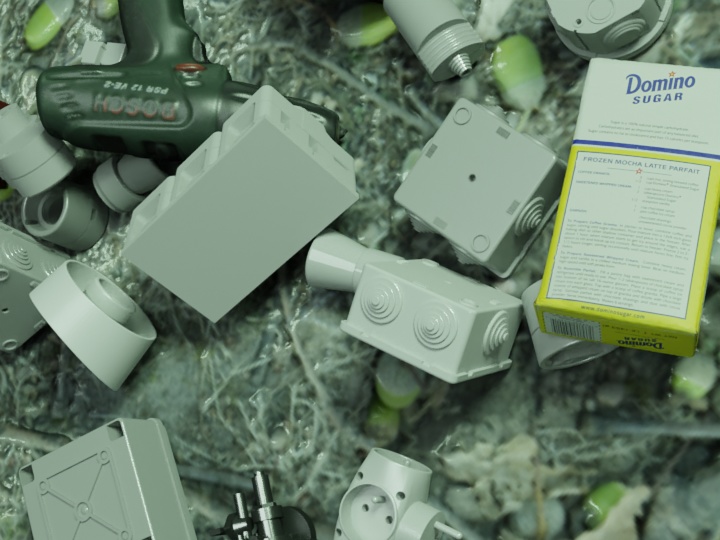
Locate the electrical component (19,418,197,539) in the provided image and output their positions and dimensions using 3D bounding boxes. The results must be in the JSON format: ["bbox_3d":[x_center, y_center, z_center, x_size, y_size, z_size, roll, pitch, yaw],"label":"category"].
[{"bbox_3d":[-0.190,0.180,0.809,0.109,0.056,0.108,-28,69,20],"label":"electrical component"}]

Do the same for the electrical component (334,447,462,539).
[{"bbox_3d":[0.029,0.168,0.708,0.079,0.044,0.077,21,90,28],"label":"electrical component"}]

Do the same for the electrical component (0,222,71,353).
[{"bbox_3d":[-0.291,0.016,0.869,0.100,0.100,0.048,-38,53,15],"label":"electrical component"}]

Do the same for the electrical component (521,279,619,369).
[{"bbox_3d":[0.132,0.031,0.678,0.055,0.055,0.047,-25,66,21],"label":"electrical component"}]

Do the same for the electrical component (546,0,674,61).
[{"bbox_3d":[0.161,-0.181,0.706,0.080,0.051,0.080,-5,78,26],"label":"electrical component"}]

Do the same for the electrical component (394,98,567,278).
[{"bbox_3d":[0.083,-0.056,0.722,0.100,0.048,0.099,37,97,27],"label":"electrical component"}]

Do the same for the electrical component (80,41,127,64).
[{"bbox_3d":[-0.209,-0.155,0.891,0.066,0.048,0.055,11,78,28],"label":"electrical component"}]

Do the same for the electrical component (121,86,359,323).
[{"bbox_3d":[-0.085,-0.047,0.769,0.150,0.089,0.061,-40,27,22],"label":"electrical component"}]

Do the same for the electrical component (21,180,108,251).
[{"bbox_3d":[-0.244,-0.047,0.886,0.055,0.047,0.055,-5,78,26],"label":"electrical component"}]

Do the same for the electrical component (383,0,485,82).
[{"bbox_3d":[0.055,-0.168,0.761,0.043,0.043,0.081,-38,66,16],"label":"electrical component"}]

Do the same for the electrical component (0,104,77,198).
[{"bbox_3d":[-0.282,-0.109,0.870,0.052,0.073,0.138,-40,28,-14],"label":"electrical component"}]

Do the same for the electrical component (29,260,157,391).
[{"bbox_3d":[-0.207,0.042,0.825,0.064,0.099,0.099,-47,64,5],"label":"electrical component"}]

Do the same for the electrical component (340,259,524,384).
[{"bbox_3d":[0.050,0.029,0.695,0.100,0.100,0.048,24,104,28],"label":"electrical component"}]

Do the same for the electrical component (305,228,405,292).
[{"bbox_3d":[0.000,0.000,0.758,0.065,0.044,0.044,18,88,24],"label":"electrical component"}]

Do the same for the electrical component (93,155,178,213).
[{"bbox_3d":[-0.179,-0.077,0.861,0.055,0.045,0.045,-32,68,18],"label":"electrical component"}]

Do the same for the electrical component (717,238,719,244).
[{"bbox_3d":[0.311,-0.042,0.598,0.186,0.060,0.105,-46,64,12],"label":"electrical component"}]
